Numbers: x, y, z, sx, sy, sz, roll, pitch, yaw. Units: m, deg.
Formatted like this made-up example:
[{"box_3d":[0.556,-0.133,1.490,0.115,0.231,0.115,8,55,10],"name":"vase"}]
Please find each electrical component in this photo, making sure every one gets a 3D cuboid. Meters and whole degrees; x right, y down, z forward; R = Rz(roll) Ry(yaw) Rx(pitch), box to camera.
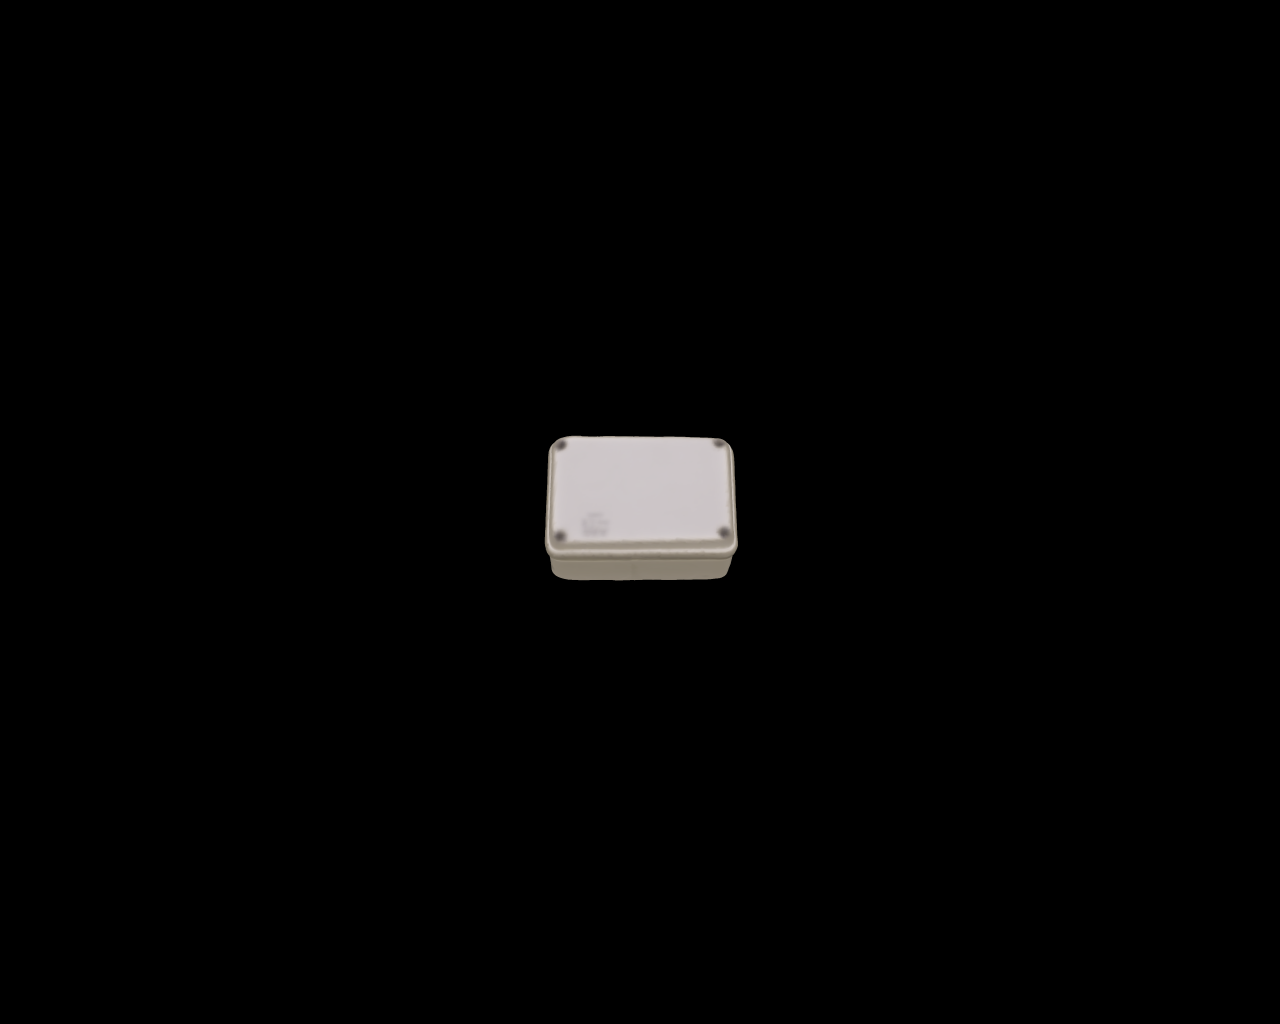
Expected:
[{"box_3d":[0.001,-0.003,0.650,0.113,0.078,0.057,0,-25,0],"name":"electrical component"}]
